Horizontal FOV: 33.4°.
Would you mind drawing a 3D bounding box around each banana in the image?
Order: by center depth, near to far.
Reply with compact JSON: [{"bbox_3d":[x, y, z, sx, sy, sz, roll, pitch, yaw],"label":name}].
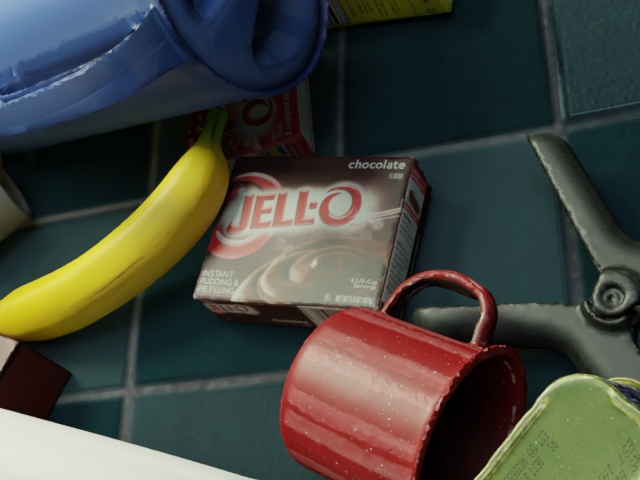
[{"bbox_3d":[-0.117,0.009,0.606,0.198,0.037,0.069,-39,30,13],"label":"banana"}]

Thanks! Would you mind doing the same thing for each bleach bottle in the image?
[{"bbox_3d":[-0.071,0.131,0.496,0.251,0.102,0.068,5,61,26],"label":"bleach bottle"}]

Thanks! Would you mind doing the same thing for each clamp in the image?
[{"bbox_3d":[0.128,0.036,0.500,0.172,0.039,0.120,42,98,32],"label":"clamp"}]

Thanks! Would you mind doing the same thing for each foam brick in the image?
[{"bbox_3d":[-0.196,0.079,0.611,0.078,0.051,0.053,17,72,30],"label":"foam brick"}]

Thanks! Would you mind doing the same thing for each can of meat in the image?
[{"bbox_3d":[0.102,0.103,0.432,0.057,0.083,0.102,40,99,28],"label":"can of meat"}]

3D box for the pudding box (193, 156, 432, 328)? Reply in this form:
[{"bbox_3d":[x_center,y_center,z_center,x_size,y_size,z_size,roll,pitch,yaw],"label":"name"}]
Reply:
[{"bbox_3d":[-0.004,0.001,0.576,0.114,0.039,0.090,3,65,25],"label":"pudding box"}]

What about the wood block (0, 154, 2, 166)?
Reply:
[{"bbox_3d":[-0.295,-0.104,0.658,0.090,0.206,0.091,-19,57,13],"label":"wood block"}]

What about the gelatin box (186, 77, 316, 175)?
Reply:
[{"bbox_3d":[-0.044,-0.082,0.643,0.073,0.030,0.089,-14,59,16],"label":"gelatin box"}]

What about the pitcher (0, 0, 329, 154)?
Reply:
[{"bbox_3d":[-0.129,-0.117,0.607,0.243,0.149,0.145,-11,79,40],"label":"pitcher"}]

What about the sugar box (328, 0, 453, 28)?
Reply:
[{"bbox_3d":[-0.003,-0.178,0.670,0.176,0.048,0.093,-3,62,26],"label":"sugar box"}]

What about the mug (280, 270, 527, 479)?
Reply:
[{"bbox_3d":[0.040,0.069,0.488,0.082,0.093,0.117,19,86,36],"label":"mug"}]
